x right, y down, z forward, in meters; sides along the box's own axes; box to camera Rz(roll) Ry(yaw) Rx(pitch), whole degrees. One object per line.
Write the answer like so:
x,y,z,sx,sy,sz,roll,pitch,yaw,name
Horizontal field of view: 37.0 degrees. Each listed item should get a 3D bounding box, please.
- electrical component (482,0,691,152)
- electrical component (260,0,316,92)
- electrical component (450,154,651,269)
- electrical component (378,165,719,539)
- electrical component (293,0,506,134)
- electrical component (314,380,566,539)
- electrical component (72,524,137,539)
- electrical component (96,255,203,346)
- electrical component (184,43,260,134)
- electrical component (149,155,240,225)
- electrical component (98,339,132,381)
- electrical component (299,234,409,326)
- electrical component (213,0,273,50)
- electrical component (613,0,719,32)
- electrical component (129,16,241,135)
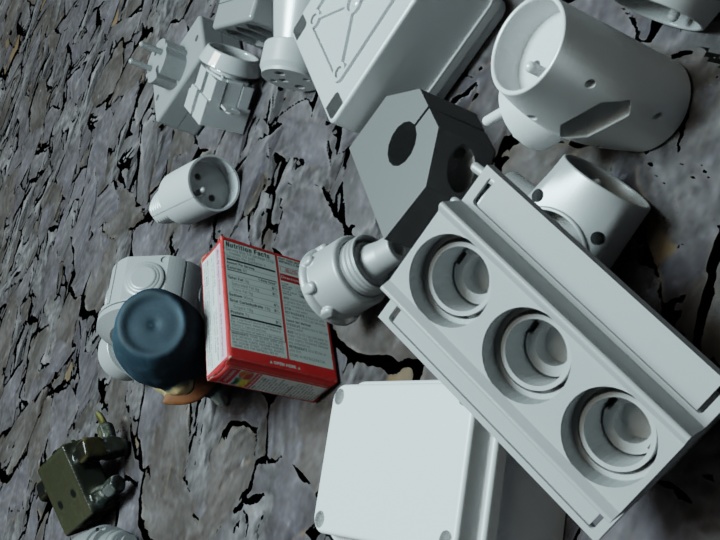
0.088,-0.077,0.470,0.079,0.077,0.043,-27,54,49,electrical component
-0.043,-0.156,0.736,0.045,0.045,0.055,-3,73,56,electrical component
0.074,-0.017,0.476,0.079,0.044,0.077,40,112,24,electrical component
0.076,0.029,0.411,0.121,0.063,0.078,46,117,22,electrical component
0.018,-0.146,0.627,0.108,0.056,0.108,-53,37,28,electrical component
0.035,0.091,0.488,0.113,0.057,0.078,-10,67,55,electrical component
-0.185,0.205,0.783,0.078,0.040,0.040,-32,50,46,electrical component
-0.145,0.028,0.772,0.080,0.080,0.051,-34,43,45,electrical component
-0.104,-0.140,0.823,0.066,0.048,0.055,49,124,54,electrical component
-0.131,-0.058,0.824,0.081,0.043,0.043,-16,62,53,electrical component
-0.172,0.059,0.830,0.055,0.045,0.045,-29,52,48,electrical component
0.000,0.000,0.599,0.062,0.048,0.048,-31,51,38,electrical component
-0.066,-0.209,0.794,0.066,0.047,0.076,9,83,58,electrical component
0.133,-0.151,0.469,0.079,0.043,0.077,35,105,57,electrical component
-0.148,-0.163,0.870,0.083,0.076,0.047,-47,40,35,electrical component
